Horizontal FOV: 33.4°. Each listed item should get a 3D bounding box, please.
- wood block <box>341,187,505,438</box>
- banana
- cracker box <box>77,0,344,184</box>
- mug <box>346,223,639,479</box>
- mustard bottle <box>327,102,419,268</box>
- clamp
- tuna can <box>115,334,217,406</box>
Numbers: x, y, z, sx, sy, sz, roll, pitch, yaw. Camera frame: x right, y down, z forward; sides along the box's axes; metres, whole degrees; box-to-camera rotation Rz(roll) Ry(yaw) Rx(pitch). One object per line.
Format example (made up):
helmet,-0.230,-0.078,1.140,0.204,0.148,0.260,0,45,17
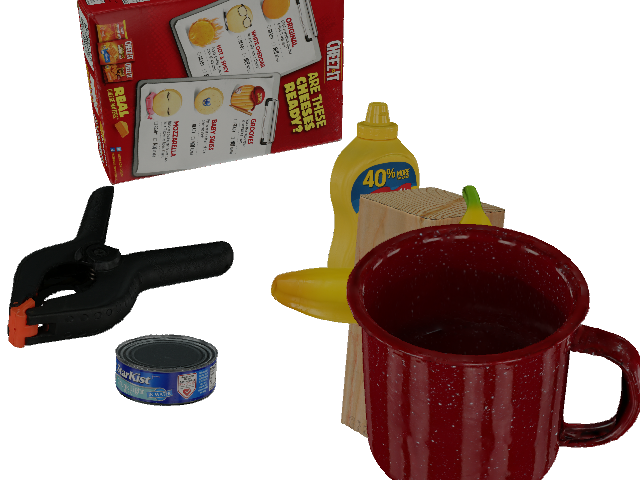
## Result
wood block,0.085,0.067,0.908,0.090,0.206,0.090,-8,20,-38
banana,0.058,0.021,0.721,0.197,0.037,0.070,-24,53,-37
cracker box,-0.091,-0.150,0.913,0.213,0.164,0.072,-13,40,-16
mug,0.070,0.053,0.429,0.117,0.081,0.093,7,34,17
mustard bottle,0.055,-0.043,1.075,0.096,0.192,0.058,-8,18,-28
clamp,-0.154,0.015,0.723,0.120,0.039,0.171,25,32,29
tuna can,-0.130,0.109,0.903,0.086,0.034,0.086,4,14,-1
